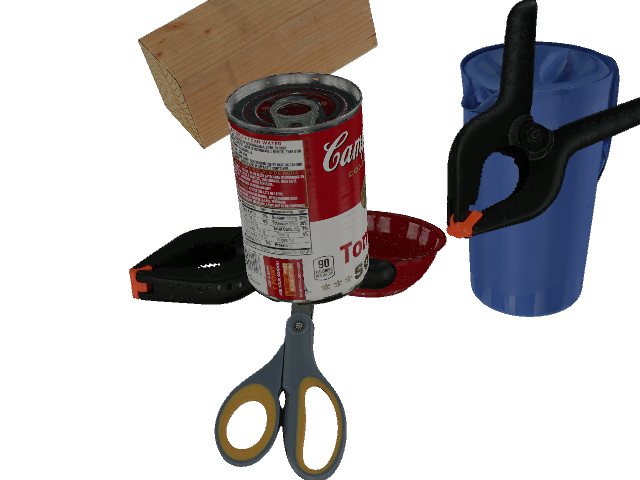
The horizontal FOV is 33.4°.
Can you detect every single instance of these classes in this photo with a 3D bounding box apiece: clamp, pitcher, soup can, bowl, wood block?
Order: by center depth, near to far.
[{"bbox_3d":[-0.010,-0.026,0.548,0.068,0.102,0.068,-3,31,2],"label":"soup can"},{"bbox_3d":[0.150,-0.067,0.724,0.120,0.171,0.039,28,-7,3],"label":"clamp"},{"bbox_3d":[-0.060,0.007,0.908,0.209,0.036,0.165,-10,32,-13],"label":"clamp"},{"bbox_3d":[0.205,-0.059,1.000,0.149,0.243,0.145,1,29,7],"label":"pitcher"},{"bbox_3d":[-0.058,-0.192,1.040,0.206,0.091,0.090,-32,51,-13],"label":"wood block"},{"bbox_3d":[0.048,0.017,1.097,0.162,0.055,0.162,2,18,-1],"label":"bowl"}]

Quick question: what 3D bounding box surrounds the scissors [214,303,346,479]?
[{"bbox_3d":[-0.032,0.071,0.731,0.096,0.202,0.016,-12,-31,1],"label":"scissors"}]
